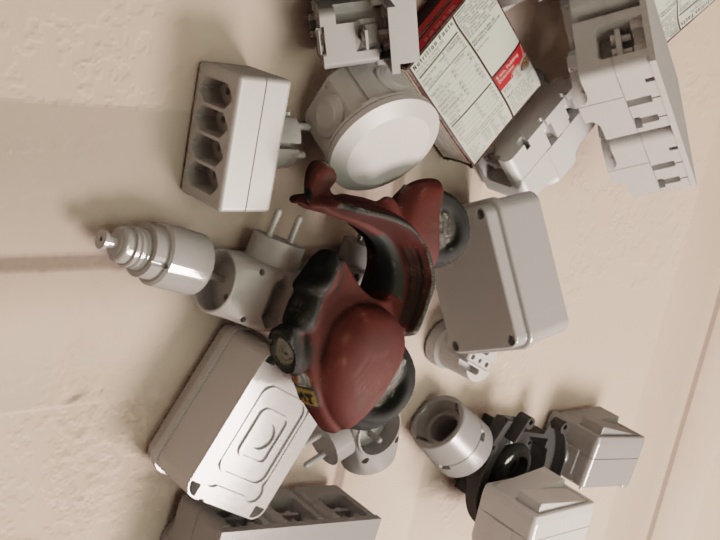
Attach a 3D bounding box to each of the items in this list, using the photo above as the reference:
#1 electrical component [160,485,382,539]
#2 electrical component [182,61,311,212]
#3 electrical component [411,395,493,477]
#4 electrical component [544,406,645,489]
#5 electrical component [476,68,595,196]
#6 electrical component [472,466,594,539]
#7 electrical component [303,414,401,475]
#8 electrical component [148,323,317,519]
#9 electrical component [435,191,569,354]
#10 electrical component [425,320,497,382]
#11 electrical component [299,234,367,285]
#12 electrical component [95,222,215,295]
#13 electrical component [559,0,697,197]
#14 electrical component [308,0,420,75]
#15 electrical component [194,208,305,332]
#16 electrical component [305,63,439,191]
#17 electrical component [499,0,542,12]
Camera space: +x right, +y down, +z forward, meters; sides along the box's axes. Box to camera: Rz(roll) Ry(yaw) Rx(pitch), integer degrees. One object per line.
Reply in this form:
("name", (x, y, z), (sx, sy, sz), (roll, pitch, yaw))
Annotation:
("electrical component", (-0.069, 0.212, 0.792), (0.150, 0.062, 0.089), (7, 104, -43))
("electrical component", (-0.063, -0.082, 0.673), (0.076, 0.047, 0.083), (-3, 111, -41))
("electrical component", (0.075, 0.136, 0.891), (0.055, 0.055, 0.047), (-51, 130, -11))
("electrical component", (0.216, 0.166, 1.022), (0.096, 0.062, 0.061), (9, 103, -43))
("electrical component", (0.134, -0.102, 0.834), (0.089, 0.050, 0.055), (-49, 133, -14))
("electrical component", (0.153, 0.209, 0.917), (0.096, 0.062, 0.061), (-1, 109, -41))
("electrical component", (-0.012, 0.121, 0.813), (0.079, 0.044, 0.077), (-29, 126, -29))
("electrical component", (-0.081, 0.102, 0.735), (0.078, 0.057, 0.113), (35, 85, -44))
("electrical component", (0.100, 0.003, 0.811), (0.057, 0.078, 0.113), (-16, 93, -39))
("electrical component", (0.082, 0.066, 0.869), (0.040, 0.046, 0.040), (-18, 120, -35))
("electrical component", (0.000, 0.000, 0.769), (0.077, 0.043, 0.079), (9, 103, -43))
("electrical component", (-0.125, -0.010, 0.656), (0.078, 0.040, 0.040), (17, 98, -45))
("electrical component", (0.204, -0.144, 0.818), (0.186, 0.060, 0.105), (44, 40, -56))
("electrical component", (0.001, -0.153, 0.679), (0.064, 0.081, 0.042), (-10, 118, -6))
("electrical component", (-0.061, -0.002, 0.714), (0.077, 0.043, 0.079), (17, 97, -44))
("electrical component", (0.007, -0.095, 0.709), (0.080, 0.051, 0.080), (-22, 148, -15))
("electrical component", (0.112, -0.220, 0.750), (0.042, 0.081, 0.063), (-35, 107, -25))
